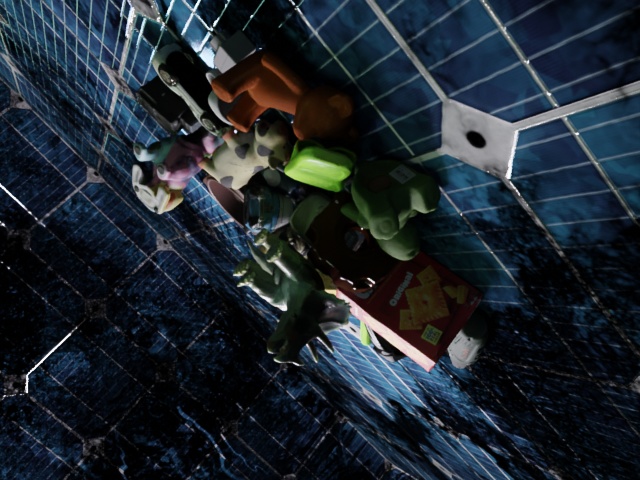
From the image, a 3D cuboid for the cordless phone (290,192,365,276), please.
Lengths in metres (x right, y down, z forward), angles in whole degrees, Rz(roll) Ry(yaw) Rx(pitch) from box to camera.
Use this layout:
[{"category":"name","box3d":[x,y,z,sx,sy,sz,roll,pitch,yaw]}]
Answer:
[{"category":"cordless phone","box3d":[-0.002,-0.004,1.032,0.146,0.184,0.088,41,118,0]}]

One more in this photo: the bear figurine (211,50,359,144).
[{"category":"bear figurine","box3d":[-0.044,-0.194,0.802,0.196,0.132,0.120,42,169,19]}]

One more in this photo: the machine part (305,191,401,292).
[{"category":"machine part","box3d":[0.065,0.000,0.937,0.179,0.179,0.056,41,159,5]}]

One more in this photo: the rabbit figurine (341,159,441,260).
[{"category":"rabbit figurine","box3d":[0.103,-0.035,0.856,0.159,0.121,0.170,35,158,41]}]

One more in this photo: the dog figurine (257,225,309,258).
[{"category":"dog figurine","box3d":[-0.066,0.001,1.221,0.121,0.172,0.190,7,139,-23]}]

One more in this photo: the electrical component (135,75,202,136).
[{"category":"electrical component","box3d":[-0.287,-0.282,1.095,0.134,0.115,0.058,41,165,5]}]

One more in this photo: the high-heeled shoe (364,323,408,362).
[{"category":"high-heeled shoe","box3d":[0.121,0.191,1.117,0.145,0.086,0.248,11,154,47]}]

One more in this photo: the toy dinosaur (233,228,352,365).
[{"category":"toy dinosaur","box3d":[-0.052,0.081,0.993,0.192,0.131,0.405,42,-174,-15]}]

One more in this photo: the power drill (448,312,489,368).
[{"category":"power drill","box3d":[0.241,0.177,1.105,0.207,0.086,0.232,42,162,15]}]

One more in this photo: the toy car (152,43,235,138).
[{"category":"toy car","box3d":[-0.236,-0.289,1.044,0.201,0.073,0.056,48,156,-16]}]

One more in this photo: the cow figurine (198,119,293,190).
[{"category":"cow figurine","box3d":[-0.129,-0.161,1.023,0.127,0.085,0.195,46,131,-13]}]

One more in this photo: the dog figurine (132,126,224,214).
[{"category":"dog figurine","box3d":[-0.289,-0.172,1.177,0.109,0.219,0.191,37,134,19]}]

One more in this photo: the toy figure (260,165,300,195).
[{"category":"toy figure","box3d":[-0.109,-0.157,1.106,0.154,0.064,0.058,39,-174,-3]}]

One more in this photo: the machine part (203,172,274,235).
[{"category":"machine part","box3d":[-0.181,-0.107,1.305,0.201,0.087,0.201,46,160,-15]}]

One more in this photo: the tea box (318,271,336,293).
[{"category":"tea box","box3d":[0.048,0.094,1.207,0.098,0.068,0.169,0,167,8]}]

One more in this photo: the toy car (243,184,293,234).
[{"category":"toy car","box3d":[-0.108,-0.067,1.137,0.103,0.109,0.162,1,179,-16]}]

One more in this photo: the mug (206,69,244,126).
[{"category":"mug","box3d":[-0.171,-0.259,0.976,0.109,0.081,0.107,47,170,-27]}]
